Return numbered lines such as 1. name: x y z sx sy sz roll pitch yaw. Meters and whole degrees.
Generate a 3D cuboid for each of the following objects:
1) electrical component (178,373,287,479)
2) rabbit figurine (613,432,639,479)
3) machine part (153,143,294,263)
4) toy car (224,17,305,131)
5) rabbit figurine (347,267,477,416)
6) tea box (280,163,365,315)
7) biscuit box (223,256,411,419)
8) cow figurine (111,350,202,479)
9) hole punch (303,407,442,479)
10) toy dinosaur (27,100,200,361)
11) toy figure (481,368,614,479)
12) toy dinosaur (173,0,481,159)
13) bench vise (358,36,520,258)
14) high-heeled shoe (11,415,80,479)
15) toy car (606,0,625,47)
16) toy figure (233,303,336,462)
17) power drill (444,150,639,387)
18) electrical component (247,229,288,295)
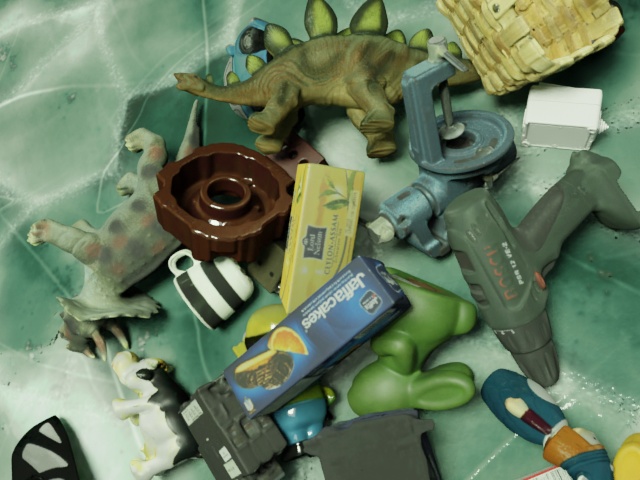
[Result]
1. electrical component: -0.098 0.224 0.613 0.058 0.115 0.134 -28 79 -35
2. rabbit figurine: 0.337 0.258 0.490 0.173 0.121 0.162 -42 62 20
3. machine part: -0.121 -0.050 0.691 0.179 0.056 0.179 6 48 -7
4. toy car: -0.088 -0.228 0.788 0.103 0.109 0.161 -13 79 38
5. rabbit figurine: 0.100 0.132 0.616 0.159 0.121 0.170 21 97 14
6. tea box: -0.001 -0.002 0.627 0.068 0.098 0.169 6 95 -10
7. biscuit box: -0.005 0.101 0.551 0.202 0.059 0.063 -42 68 16
8. cow figurine: -0.205 0.207 0.684 0.098 0.068 0.167 -25 70 1
9. hole punch: 0.067 0.243 0.573 0.142 0.092 0.116 -17 76 17
10. toy dinosaur: -0.243 -0.020 0.752 0.192 0.131 0.405 36 77 6
11. toy figure: 0.233 0.194 0.546 0.155 0.064 0.057 40 125 45
12. toy dinosaur: 0.055 -0.213 0.691 0.472 0.105 0.198 0 75 -8
13. bench vise: 0.129 -0.104 0.613 0.224 0.240 0.129 -26 40 -8
14. high-heeled shoe: -0.285 0.320 0.686 0.249 0.086 0.145 16 45 3
15. toy car: 0.302 -0.307 0.718 0.089 0.053 0.202 -40 65 -21
16. toy figure: -0.035 0.163 0.640 0.089 0.082 0.180 -37 60 32
17. power drill: 0.255 0.018 0.592 0.207 0.086 0.232 -37 98 -2
18. electrical component: -0.051 0.028 0.716 0.102 0.045 0.078 35 113 26
